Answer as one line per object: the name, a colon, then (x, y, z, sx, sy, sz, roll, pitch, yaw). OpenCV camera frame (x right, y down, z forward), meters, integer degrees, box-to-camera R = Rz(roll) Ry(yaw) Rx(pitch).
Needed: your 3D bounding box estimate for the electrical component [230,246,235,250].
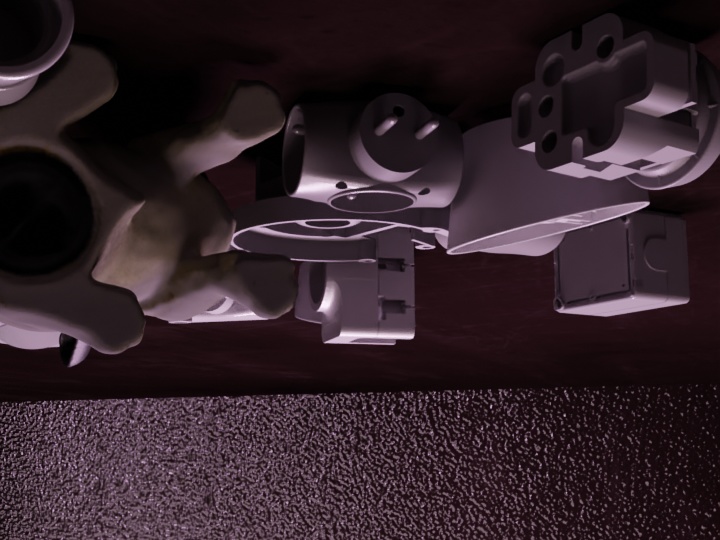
electrical component: (-0.095, -0.003, 0.811, 0.040, 0.040, 0.046, 1, 165, -10)

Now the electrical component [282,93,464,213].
electrical component: (0.011, -0.056, 0.491, 0.077, 0.044, 0.079, 3, 169, -18)

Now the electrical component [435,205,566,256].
electrical component: (0.068, -0.032, 0.631, 0.079, 0.043, 0.077, -9, 166, 42)

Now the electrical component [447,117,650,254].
electrical component: (0.092, -0.039, 0.532, 0.099, 0.064, 0.099, 0, 170, 0)

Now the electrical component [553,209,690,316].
electrical component: (0.179, -0.002, 0.752, 0.061, 0.061, 0.096, 6, 169, -29)

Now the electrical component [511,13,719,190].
electrical component: (0.106, -0.063, 0.421, 0.057, 0.058, 0.078, 9, 167, -30)

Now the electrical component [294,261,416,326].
electrical component: (-0.004, 0.022, 0.878, 0.099, 0.064, 0.099, 0, 170, 0)

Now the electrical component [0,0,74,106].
electrical component: (-0.125, -0.079, 0.369, 0.044, 0.044, 0.065, 4, 174, -22)

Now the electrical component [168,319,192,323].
electrical component: (-0.134, 0.008, 0.800, 0.043, 0.062, 0.043, -1, 174, 0)

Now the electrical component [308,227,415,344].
electrical component: (0.000, 0.000, 0.680, 0.056, 0.089, 0.050, 3, 170, -16)

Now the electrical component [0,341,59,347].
electrical component: (-0.298, 0.036, 0.971, 0.078, 0.057, 0.113, -4, 169, 21)

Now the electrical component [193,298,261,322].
electrical component: (-0.122, 0.020, 0.926, 0.077, 0.043, 0.079, -3, 170, 15)
